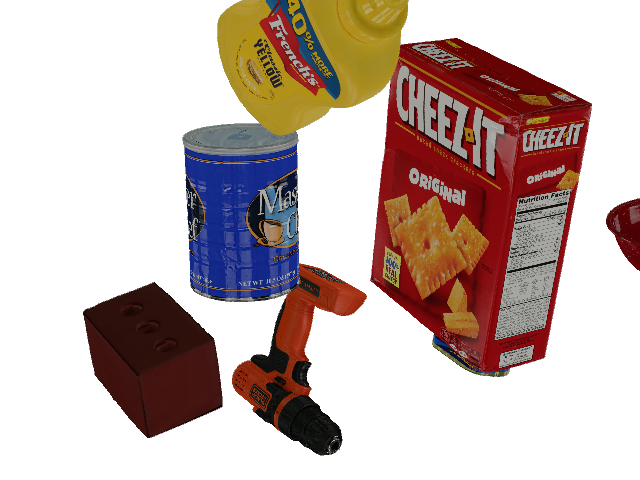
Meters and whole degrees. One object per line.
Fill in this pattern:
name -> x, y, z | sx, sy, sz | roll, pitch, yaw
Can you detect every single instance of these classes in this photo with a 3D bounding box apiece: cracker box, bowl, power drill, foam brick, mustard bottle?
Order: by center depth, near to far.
foam brick -> -0.103, 0.072, 0.651 | 0.052, 0.051, 0.078 | -22, 38, -29
mustard bottle -> 0.000, -0.128, 0.674 | 0.058, 0.096, 0.192 | -28, 8, -26
cracker box -> 0.114, -0.029, 0.829 | 0.072, 0.214, 0.164 | -12, 31, -27
bowl -> 0.377, 0.005, 1.102 | 0.162, 0.055, 0.162 | -3, 23, 1
power drill -> -0.016, 0.132, 1.229 | 0.057, 0.188, 0.185 | 15, 10, -45

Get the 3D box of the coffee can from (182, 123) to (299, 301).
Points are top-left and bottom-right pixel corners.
coffee can -> -0.070, -0.028, 0.968 | 0.103, 0.140, 0.103 | -1, 18, 0

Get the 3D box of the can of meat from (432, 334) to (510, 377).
can of meat -> 0.166, 0.087, 1.130 | 0.057, 0.084, 0.102 | 0, 18, -28
